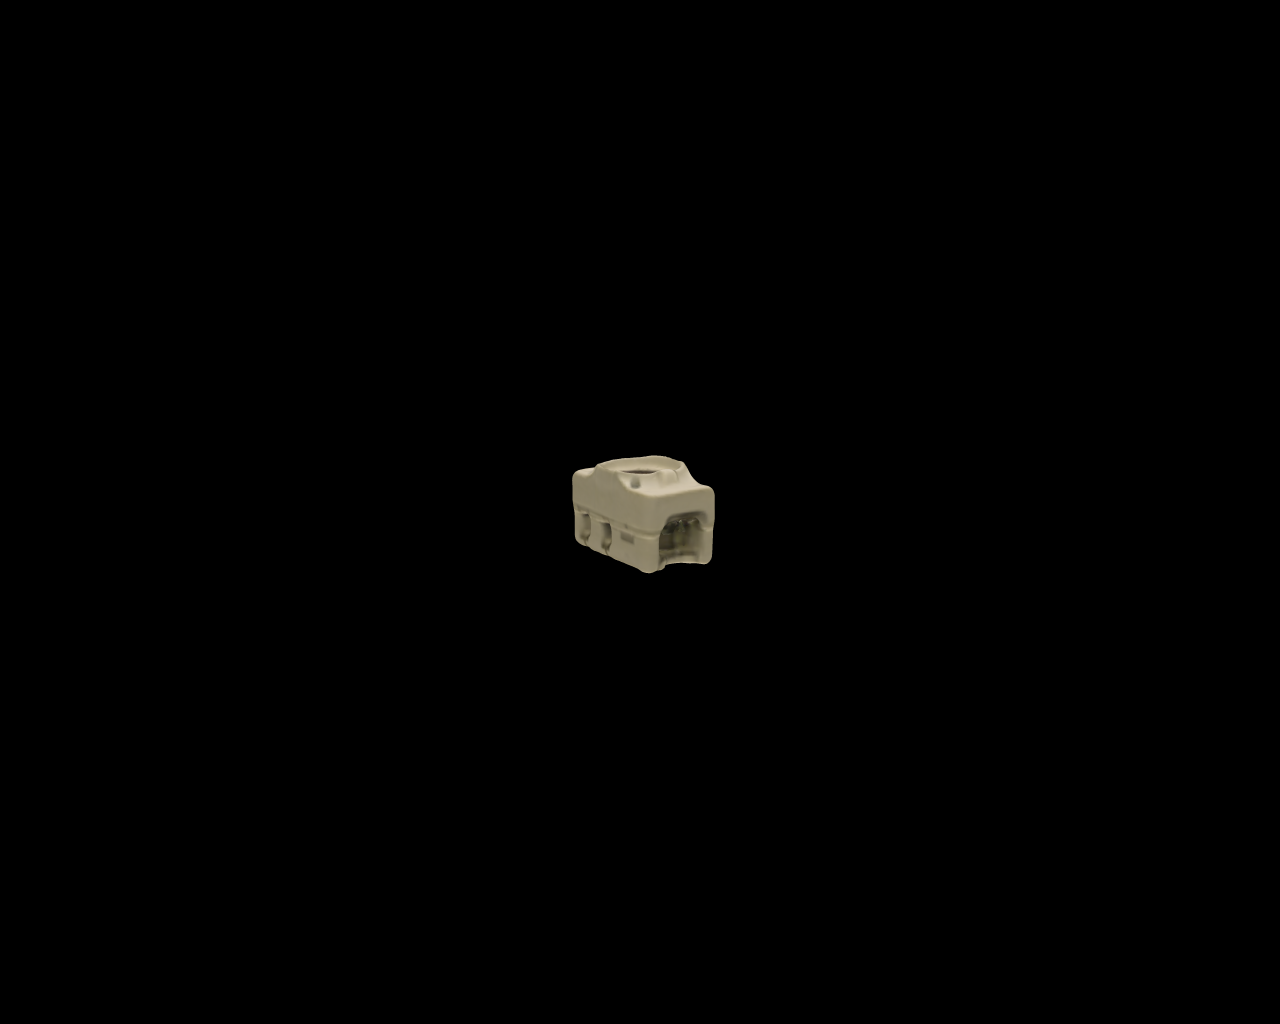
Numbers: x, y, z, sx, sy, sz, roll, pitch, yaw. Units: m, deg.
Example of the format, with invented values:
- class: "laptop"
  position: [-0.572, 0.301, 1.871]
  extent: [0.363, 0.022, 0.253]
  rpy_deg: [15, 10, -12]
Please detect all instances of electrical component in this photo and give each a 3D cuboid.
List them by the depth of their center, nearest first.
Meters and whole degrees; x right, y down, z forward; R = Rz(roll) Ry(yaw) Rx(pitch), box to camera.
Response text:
- class: "electrical component"
  position: [0.001, -0.003, 0.650]
  extent: [0.050, 0.055, 0.089]
  rpy_deg: [-8, 16, -31]
